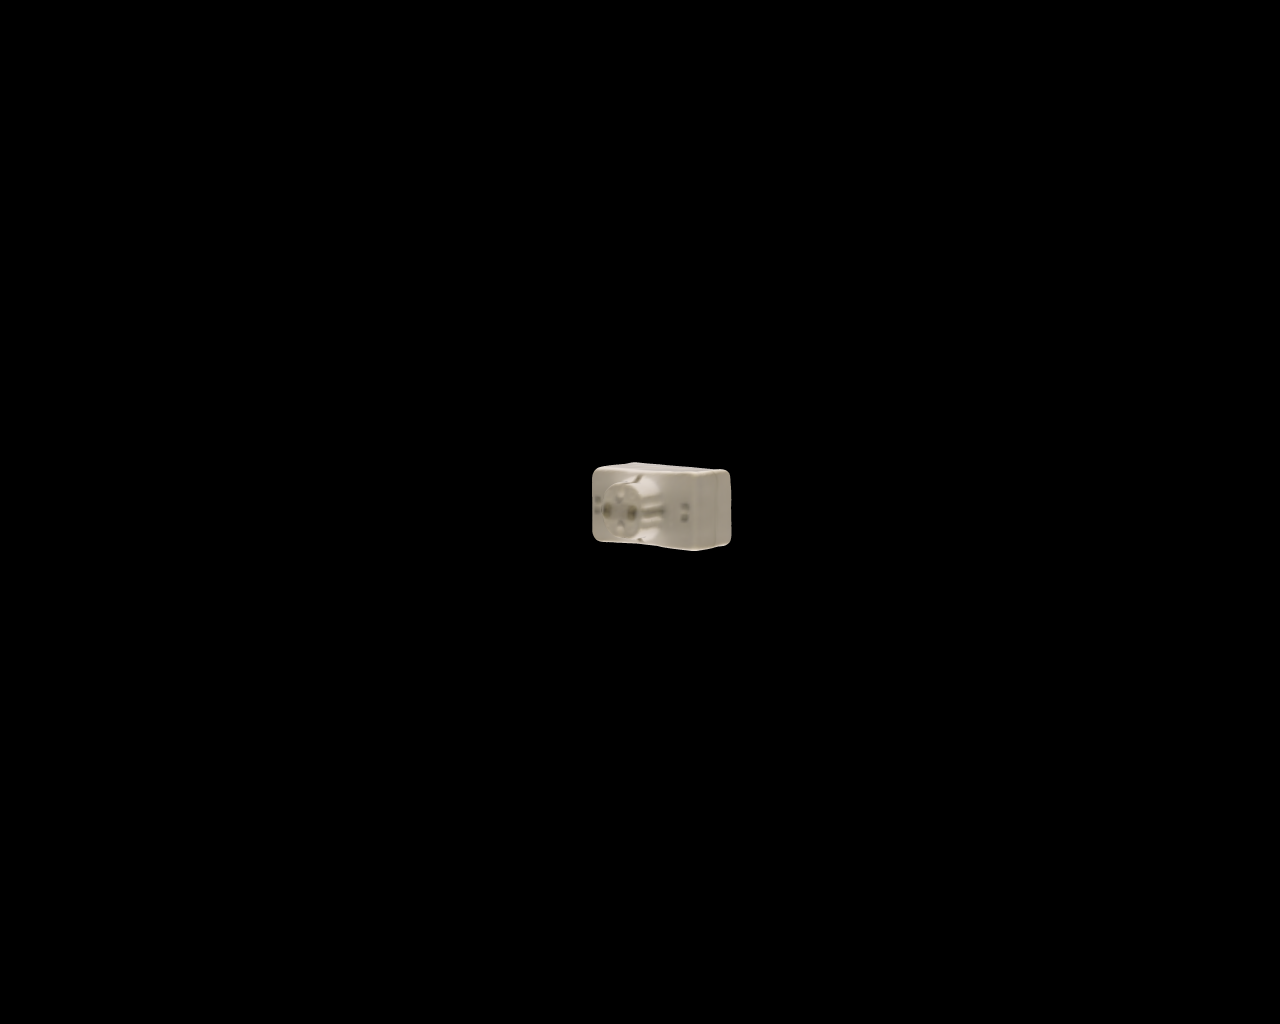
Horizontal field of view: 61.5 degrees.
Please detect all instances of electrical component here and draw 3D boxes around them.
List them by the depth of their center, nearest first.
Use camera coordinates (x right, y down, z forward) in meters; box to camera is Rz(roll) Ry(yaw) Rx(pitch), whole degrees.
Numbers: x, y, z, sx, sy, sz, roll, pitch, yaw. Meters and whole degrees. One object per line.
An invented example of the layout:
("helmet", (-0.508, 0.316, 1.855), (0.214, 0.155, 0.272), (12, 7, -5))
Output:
("electrical component", (0.001, -0.003, 0.650), (0.083, 0.047, 0.076), (5, 8, 40))
